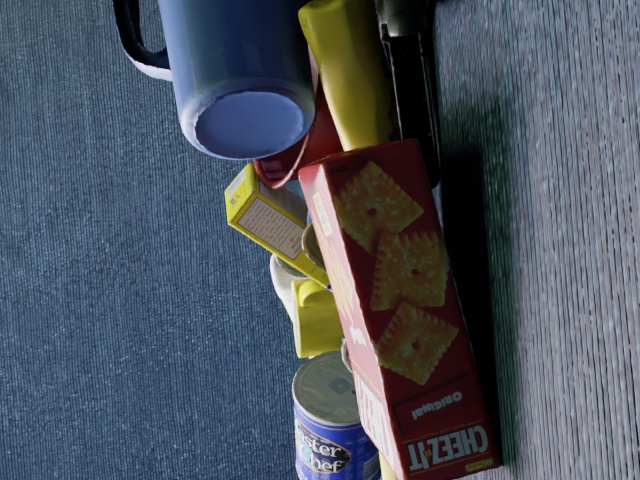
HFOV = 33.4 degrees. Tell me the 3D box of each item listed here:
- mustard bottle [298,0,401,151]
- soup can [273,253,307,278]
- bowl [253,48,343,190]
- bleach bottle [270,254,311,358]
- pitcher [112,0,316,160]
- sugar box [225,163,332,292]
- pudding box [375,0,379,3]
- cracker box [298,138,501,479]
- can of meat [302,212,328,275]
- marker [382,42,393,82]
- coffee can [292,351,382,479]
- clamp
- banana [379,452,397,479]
[{"bbox_3d":[0.038,-0.100,0.846,0.096,0.058,0.191,-69,-36,-70],"label":"mustard bottle"},{"bbox_3d":[-0.022,0.001,1.225,0.102,0.068,0.068,-111,17,-79],"label":"soup can"},{"bbox_3d":[-0.008,-0.121,0.943,0.162,0.055,0.162,-173,90,-68],"label":"bowl"},{"bbox_3d":[0.006,0.127,1.354,0.102,0.068,0.251,-109,0,-56],"label":"bleach bottle"},{"bbox_3d":[-0.084,-0.188,0.895,0.149,0.144,0.243,-49,42,47],"label":"pitcher"},{"bbox_3d":[-0.007,0.002,1.008,0.048,0.176,0.093,-49,18,13],"label":"sugar box"},{"bbox_3d":[0.015,-0.267,0.971,0.090,0.039,0.113,48,162,29],"label":"pudding box"},{"bbox_3d":[0.047,0.042,0.730,0.164,0.072,0.214,-148,44,-83],"label":"cracker box"},{"bbox_3d":[0.034,0.004,0.890,0.102,0.057,0.084,41,-168,-11],"label":"can of meat"},{"bbox_3d":[0.051,-0.173,0.987,0.020,0.020,0.121,90,173,-46],"label":"marker"},{"bbox_3d":[0.022,0.208,1.195,0.103,0.102,0.140,-100,6,-48],"label":"coffee can"},{"bbox_3d":[0.059,-0.162,0.762,0.164,0.036,0.210,77,-173,-59],"label":"clamp"},{"bbox_3d":[0.078,0.229,0.964,0.069,0.037,0.198,66,-165,-58],"label":"banana"}]
